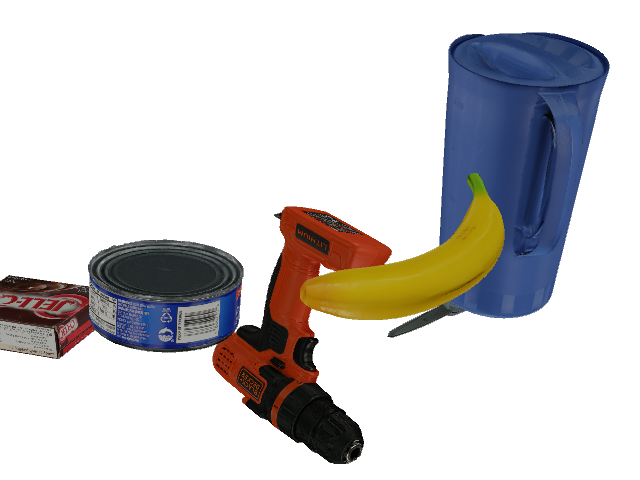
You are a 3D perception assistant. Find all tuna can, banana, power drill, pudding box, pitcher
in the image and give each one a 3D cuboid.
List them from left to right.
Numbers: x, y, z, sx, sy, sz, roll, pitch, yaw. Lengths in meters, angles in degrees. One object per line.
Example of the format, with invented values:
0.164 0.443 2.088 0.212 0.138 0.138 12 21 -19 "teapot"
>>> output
-0.270 0.070 0.999 0.114 0.039 0.090 4 20 19 "pudding box"
-0.086 0.030 0.597 0.086 0.034 0.086 5 20 -2 "tuna can"
-0.007 0.078 0.926 0.185 0.188 0.057 31 16 39 "power drill"
0.073 0.016 0.750 0.070 0.037 0.197 37 47 26 "banana"
0.170 -0.050 0.937 0.145 0.243 0.149 20 35 27 "pitcher"

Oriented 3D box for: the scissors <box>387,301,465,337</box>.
0.131 0.054 1.105 0.201 0.016 0.096 -7 40 -30 "scissors"
